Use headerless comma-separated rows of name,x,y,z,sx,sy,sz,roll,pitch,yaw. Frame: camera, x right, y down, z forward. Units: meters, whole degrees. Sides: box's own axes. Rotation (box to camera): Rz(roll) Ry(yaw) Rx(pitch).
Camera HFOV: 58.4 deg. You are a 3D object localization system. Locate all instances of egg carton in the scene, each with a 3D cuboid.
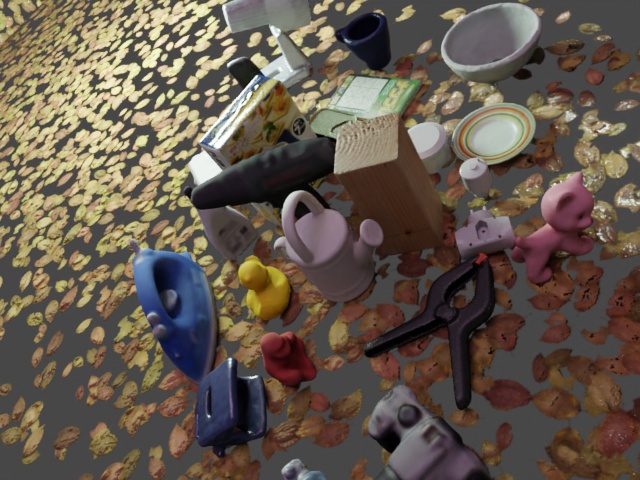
egg carton,-0.200,-0.134,1.144,0.107,0.070,0.150,-37,47,1

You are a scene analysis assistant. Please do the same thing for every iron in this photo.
iron,-0.252,0.110,0.943,0.118,0.142,0.257,-33,47,5

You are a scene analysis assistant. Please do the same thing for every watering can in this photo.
watering can,0.008,0.001,0.836,0.172,0.195,0.101,-22,49,15

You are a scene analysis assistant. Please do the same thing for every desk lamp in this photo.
desk lamp,-0.095,-0.439,1.211,0.203,0.214,0.117,-31,47,6

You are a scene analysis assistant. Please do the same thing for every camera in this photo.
camera,0.098,0.260,0.656,0.137,0.101,0.142,-45,47,-6

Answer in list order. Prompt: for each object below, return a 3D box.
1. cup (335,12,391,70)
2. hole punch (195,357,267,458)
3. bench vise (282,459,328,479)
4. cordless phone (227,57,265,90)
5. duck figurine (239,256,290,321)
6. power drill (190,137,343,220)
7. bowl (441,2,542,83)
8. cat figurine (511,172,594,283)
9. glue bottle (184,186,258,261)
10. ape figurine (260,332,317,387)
cup,0.092,-0.388,1.146,0.117,0.095,0.092,8,62,34
hole punch,-0.138,0.238,0.816,0.101,0.091,0.108,-22,49,14
bench vise,0.000,0.318,0.587,0.206,0.220,0.121,22,70,39
cordless phone,-0.151,-0.282,1.146,0.147,0.186,0.094,-18,50,18
duck figurine,-0.097,0.072,0.920,0.077,0.086,0.104,-26,48,12
power drill,-0.057,-0.060,0.910,0.229,0.209,0.075,-29,47,9
bowl,0.300,-0.328,0.993,0.167,0.075,0.167,-16,51,20
cat figurine,0.301,-0.022,0.735,0.128,0.118,0.067,-37,47,2
glue bottle,-0.179,-0.037,0.989,0.078,0.174,0.037,-46,47,-8
ape figurine,-0.054,0.164,0.821,0.076,0.092,0.078,-3,56,28
